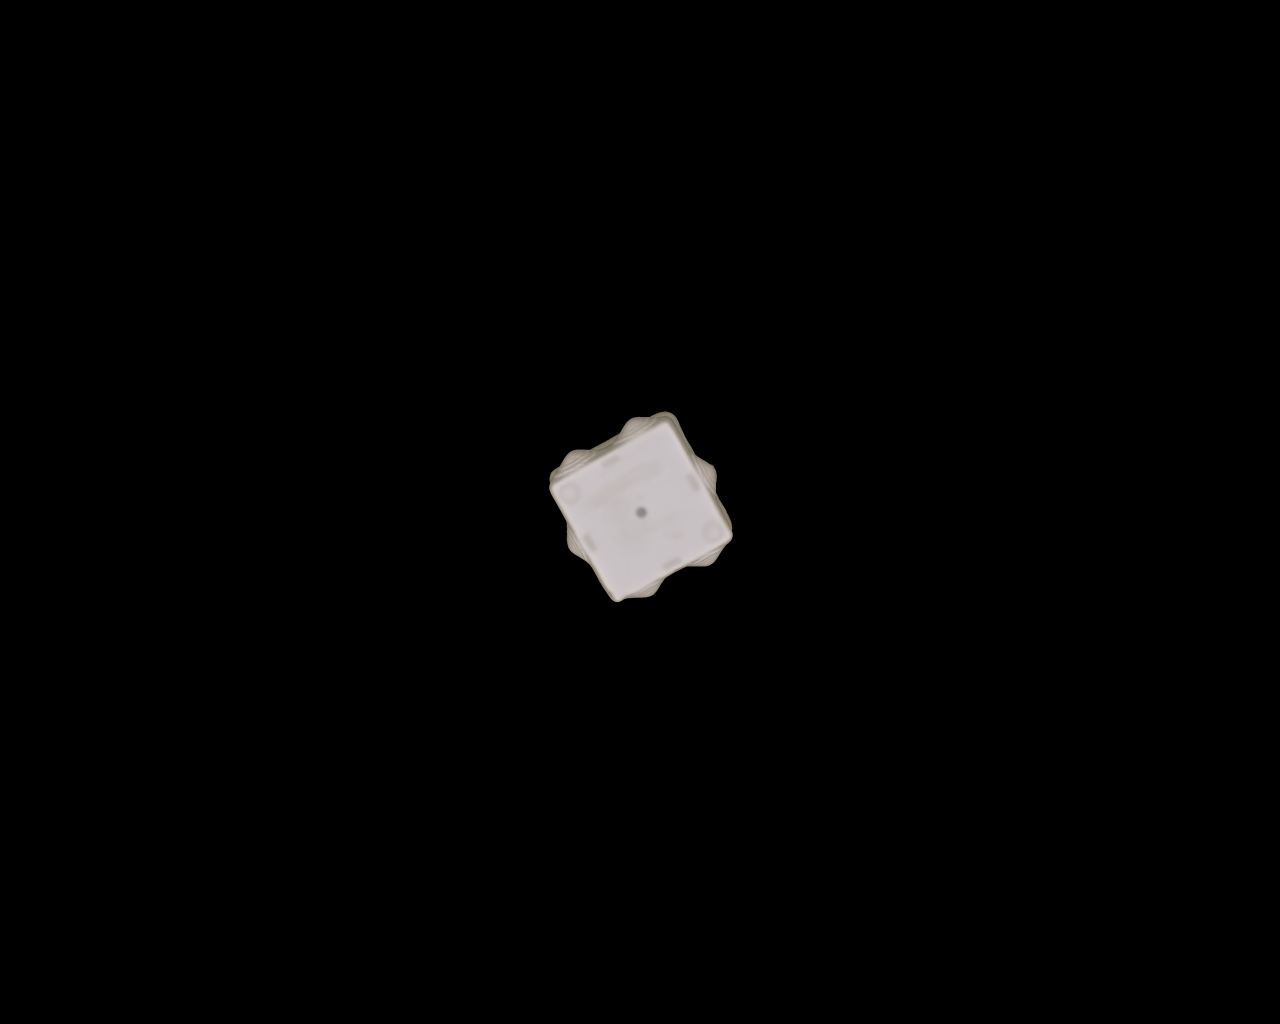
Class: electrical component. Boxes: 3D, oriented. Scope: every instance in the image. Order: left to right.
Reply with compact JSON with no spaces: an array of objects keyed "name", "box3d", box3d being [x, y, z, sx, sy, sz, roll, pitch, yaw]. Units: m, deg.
[{"name":"electrical component","box3d":[0.001,-0.003,0.650,0.100,0.099,0.048,-28,7,4]}]
